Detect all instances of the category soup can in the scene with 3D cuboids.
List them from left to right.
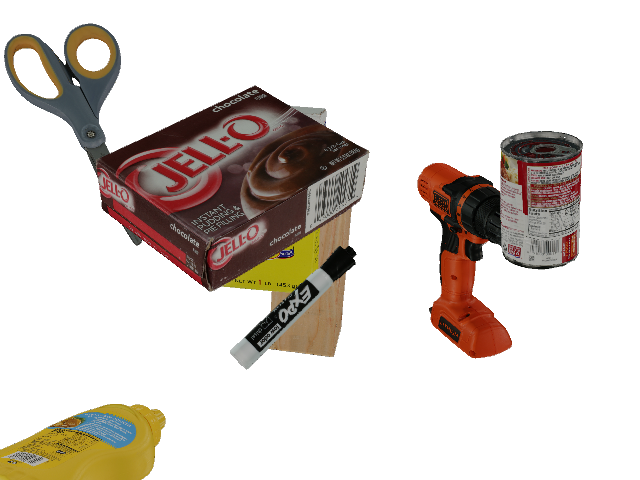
[{"bbox_3d":[0.189,-0.035,0.914,0.068,0.102,0.068,-4,24,2],"label":"soup can"}]

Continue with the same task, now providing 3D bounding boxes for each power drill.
[{"bbox_3d":[0.164,0.025,1.120,0.057,0.188,0.185,-12,25,-18],"label":"power drill"}]

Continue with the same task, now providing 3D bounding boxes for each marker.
[{"bbox_3d":[-0.018,0.048,0.800,0.121,0.020,0.020,-44,10,-11],"label":"marker"}]

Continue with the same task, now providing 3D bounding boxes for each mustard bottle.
[{"bbox_3d":[-0.190,0.175,0.853,0.096,0.058,0.191,5,15,30],"label":"mustard bottle"}]

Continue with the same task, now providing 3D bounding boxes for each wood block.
[{"bbox_3d":[-0.013,0.035,1.390,0.090,0.206,0.090,6,23,5],"label":"wood block"}]

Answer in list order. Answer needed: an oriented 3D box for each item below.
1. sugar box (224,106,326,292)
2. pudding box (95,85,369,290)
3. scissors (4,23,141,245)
[{"bbox_3d":[-0.045,-0.041,1.026,0.093,0.176,0.048,4,16,8],"label":"sugar box"},{"bbox_3d":[-0.045,-0.031,0.556,0.113,0.039,0.090,-30,50,-36],"label":"pudding box"},{"bbox_3d":[-0.162,-0.093,0.810,0.096,0.202,0.016,-36,-17,-22],"label":"scissors"}]
